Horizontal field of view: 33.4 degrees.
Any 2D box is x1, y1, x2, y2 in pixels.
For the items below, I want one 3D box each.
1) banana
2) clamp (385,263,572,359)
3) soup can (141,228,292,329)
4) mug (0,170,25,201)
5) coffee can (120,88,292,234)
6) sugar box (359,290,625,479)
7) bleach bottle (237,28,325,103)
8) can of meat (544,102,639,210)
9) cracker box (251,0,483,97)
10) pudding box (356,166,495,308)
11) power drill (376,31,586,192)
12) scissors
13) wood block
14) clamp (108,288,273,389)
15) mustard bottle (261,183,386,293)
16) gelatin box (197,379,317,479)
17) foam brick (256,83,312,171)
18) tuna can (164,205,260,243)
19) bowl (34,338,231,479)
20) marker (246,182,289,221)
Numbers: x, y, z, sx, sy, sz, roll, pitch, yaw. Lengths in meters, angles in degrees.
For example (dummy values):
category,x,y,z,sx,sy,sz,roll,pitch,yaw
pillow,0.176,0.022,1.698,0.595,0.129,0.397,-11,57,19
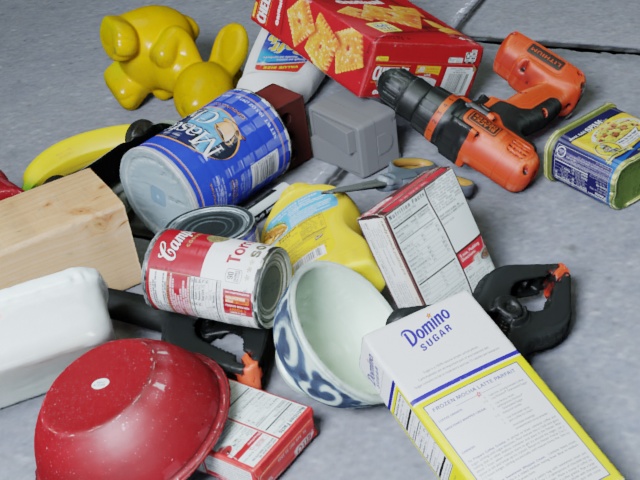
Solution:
category,x,y,z,sx,sy,sz,roll,pitch,yaw
banana,-0.242,-0.092,1.170,0.197,0.037,0.070,-23,59,-17
clamp,0.147,0.073,0.828,0.171,0.039,0.120,-24,63,-30
soup can,-0.081,0.031,0.851,0.102,0.068,0.068,9,37,22
mug,-0.327,-0.013,1.020,0.082,0.093,0.117,25,71,45
coffee can,-0.111,-0.075,1.050,0.103,0.103,0.140,20,43,35
sugar box,0.110,0.122,0.723,0.093,0.048,0.176,-21,51,-21
bleach bottle,-0.034,-0.202,1.257,0.102,0.068,0.250,13,41,2
can of meat,0.279,-0.079,1.014,0.102,0.057,0.084,-28,41,-26
cracker box,0.051,-0.232,1.182,0.163,0.072,0.214,-6,36,-38
pudding box,0.090,0.009,0.873,0.089,0.113,0.039,-34,15,-33
power drill,0.172,-0.144,1.089,0.184,0.057,0.187,38,51,15
scissors,0.082,-0.049,0.990,0.096,0.016,0.201,19,20,18
wood block,-0.276,0.023,0.953,0.205,0.091,0.090,-24,37,-21
clamp,-0.109,0.067,0.899,0.164,0.036,0.210,-17,33,-15
mustard bottle,-0.006,0.001,0.947,0.096,0.058,0.192,-35,32,10
gelatin box,-0.058,0.143,0.783,0.089,0.030,0.073,15,39,32
foam brick,-0.048,-0.115,1.120,0.052,0.078,0.051,-32,41,-28
tuna can,-0.095,0.002,0.939,0.086,0.034,0.086,-7,28,3
bowl,-0.148,0.123,0.772,0.162,0.055,0.162,-19,34,13
marker,-0.072,-0.021,1.037,0.020,0.020,0.120,22,44,37
